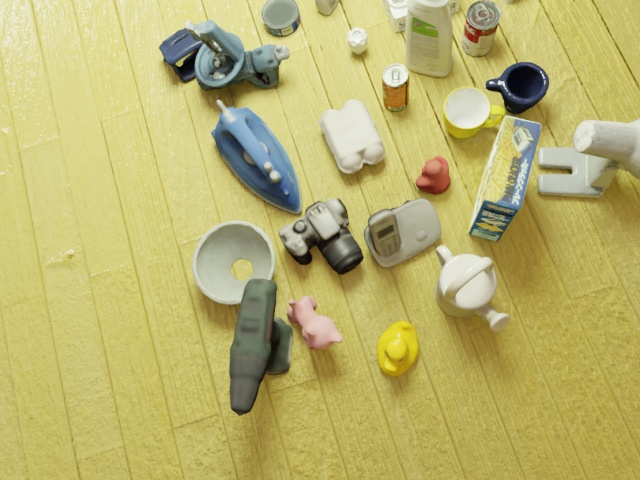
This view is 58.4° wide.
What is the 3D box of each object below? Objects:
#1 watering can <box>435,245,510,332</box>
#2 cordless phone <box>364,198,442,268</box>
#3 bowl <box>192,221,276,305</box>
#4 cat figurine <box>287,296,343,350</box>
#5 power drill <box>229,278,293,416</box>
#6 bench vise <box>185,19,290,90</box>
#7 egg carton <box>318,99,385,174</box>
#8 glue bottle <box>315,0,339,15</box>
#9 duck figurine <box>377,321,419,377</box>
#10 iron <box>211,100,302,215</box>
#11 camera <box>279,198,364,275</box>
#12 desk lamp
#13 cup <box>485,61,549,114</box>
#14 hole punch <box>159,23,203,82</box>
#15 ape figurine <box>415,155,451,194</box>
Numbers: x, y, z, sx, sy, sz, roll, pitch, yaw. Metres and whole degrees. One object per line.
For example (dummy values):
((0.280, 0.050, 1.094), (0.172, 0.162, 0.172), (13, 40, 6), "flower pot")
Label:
((0.266, 0.081, 1.010), (0.172, 0.194, 0.101), (32, 82, 14), "watering can")
((0.152, -0.028, 1.056), (0.147, 0.185, 0.094), (-31, 74, -1), "cordless phone")
((-0.163, 0.050, 1.133), (0.167, 0.075, 0.167), (-2, 76, 7), "bowl")
((-0.014, 0.157, 1.065), (0.067, 0.118, 0.127), (-42, 74, -4), "cat figurine")
((-0.105, 0.191, 1.021), (0.075, 0.208, 0.230), (1, 76, 8), "power drill")
((-0.177, -0.394, 1.173), (0.207, 0.220, 0.121), (-23, 74, 1), "bench vise")
((0.067, -0.212, 1.175), (0.107, 0.069, 0.150), (-24, 74, 1), "egg carton")
((0.013, -0.562, 1.217), (0.037, 0.173, 0.078), (29, 81, 14), "glue bottle")
((0.143, 0.198, 1.052), (0.077, 0.086, 0.105), (19, 79, 12), "duck figurine")
((-0.123, -0.169, 1.150), (0.118, 0.141, 0.258), (-38, 74, -3), "iron")
((0.010, 0.004, 1.110), (0.143, 0.101, 0.136), (-33, 74, -2), "camera")
((0.518, -0.150, 1.027), (0.203, 0.214, 0.118), (2, 76, 8), "desk lamp")
((0.385, -0.293, 1.142), (0.117, 0.095, 0.092), (2, 76, 8), "cup")
((-0.299, -0.424, 1.263), (0.108, 0.091, 0.101), (-34, 74, -2), "hole punch")
((0.223, -0.132, 1.123), (0.078, 0.092, 0.076), (-30, 74, -1), "ape figurine")
